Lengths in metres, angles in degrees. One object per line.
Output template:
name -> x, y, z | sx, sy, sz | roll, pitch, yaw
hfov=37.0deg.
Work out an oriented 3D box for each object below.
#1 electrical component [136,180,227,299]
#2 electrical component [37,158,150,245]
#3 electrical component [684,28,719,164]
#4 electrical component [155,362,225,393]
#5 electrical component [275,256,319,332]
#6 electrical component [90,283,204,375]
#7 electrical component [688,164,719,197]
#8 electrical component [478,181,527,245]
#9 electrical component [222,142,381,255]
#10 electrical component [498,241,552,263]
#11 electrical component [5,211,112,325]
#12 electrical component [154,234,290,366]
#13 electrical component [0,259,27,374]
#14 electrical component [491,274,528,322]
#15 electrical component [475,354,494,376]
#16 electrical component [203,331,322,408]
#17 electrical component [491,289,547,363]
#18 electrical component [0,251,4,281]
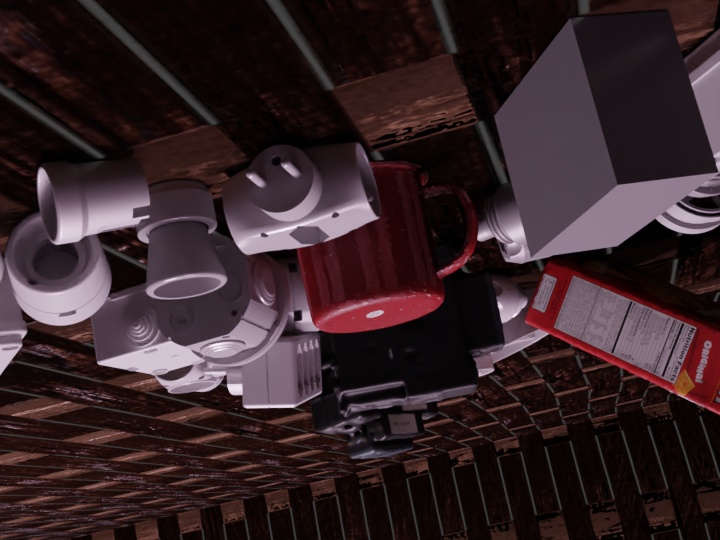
electrical component -> -0.100, -0.016, 0.594 | 0.045, 0.055, 0.045 | -11, 165, -3
electrical component -> -0.132, -0.036, 0.532 | 0.046, 0.040, 0.040 | -11, 166, -27
electrical component -> 0.221, -0.101, 0.528 | 0.078, 0.057, 0.113 | -6, 164, -20
electrical component -> -0.132, 0.076, 0.933 | 0.079, 0.044, 0.077 | -14, 165, 8
electrical component -> -0.055, 0.018, 0.762 | 0.047, 0.055, 0.055 | -6, 164, -11
electrical component -> -0.139, 0.042, 0.790 | 0.100, 0.048, 0.100 | -17, 164, 16
electrical component -> 0.203, -0.076, 0.610 | 0.078, 0.058, 0.057 | -7, 162, -21
electrical component -> 0.101, -0.036, 0.703 | 0.062, 0.043, 0.043 | -22, 162, 38
electrical component -> -0.036, -0.043, 0.570 | 0.077, 0.043, 0.079 | -15, 164, 12
electrical component -> 0.127, -0.030, 0.747 | 0.062, 0.043, 0.043 | -13, 165, -3
electrical component -> -0.168, -0.002, 0.597 | 0.055, 0.055, 0.047 | -9, 161, -12
electrical component -> -0.089, 0.019, 0.688 | 0.080, 0.080, 0.051 | -17, 159, 18
electrical component -> -0.269, 0.036, 0.651 | 0.109, 0.056, 0.109 | -3, 163, -30
electrical component -> 0.123, 0.026, 0.949 | 0.062, 0.043, 0.043 | 2, 160, -46
electrical component -> 0.085, 0.064, 0.996 | 0.043, 0.077, 0.079 | -4, 163, -30
electrical component -> -0.073, 0.071, 0.773 | 0.076, 0.047, 0.083 | -2, 180, 11
electrical component -> 0.143, 0.057, 1.038 | 0.099, 0.064, 0.099 | -11, 165, -3
electrical component -> -0.213, -0.004, 0.572 | 0.043, 0.043, 0.081 | -8, 165, -15
